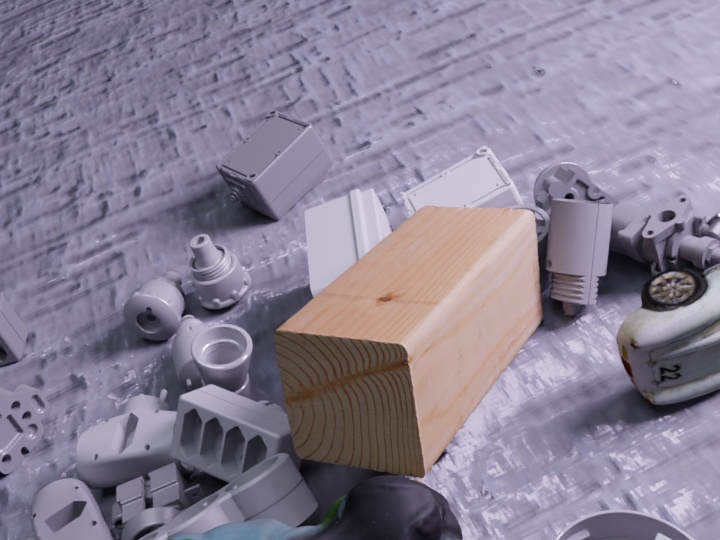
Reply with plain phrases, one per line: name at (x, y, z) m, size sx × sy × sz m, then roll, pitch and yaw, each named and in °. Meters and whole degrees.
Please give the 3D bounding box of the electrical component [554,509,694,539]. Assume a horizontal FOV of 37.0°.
electrical component at (0.140, 0.179, 0.571) m, size 0.099 × 0.064 × 0.099 m, roll -3°, pitch 41°, yaw 2°

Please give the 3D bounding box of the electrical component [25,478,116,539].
electrical component at (-0.207, 0.191, 0.728) m, size 0.079 × 0.043 × 0.077 m, roll -34°, pitch 39°, yaw -13°

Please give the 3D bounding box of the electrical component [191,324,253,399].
electrical component at (-0.099, 0.077, 0.791) m, size 0.044 × 0.065 × 0.044 m, roll 0°, pitch 44°, yaw 0°

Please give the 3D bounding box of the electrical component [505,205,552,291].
electrical component at (0.119, -0.014, 0.804) m, size 0.055 × 0.047 × 0.055 m, roll -14°, pitch 39°, yaw 11°

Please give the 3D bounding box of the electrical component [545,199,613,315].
electrical component at (0.154, -0.008, 0.764) m, size 0.043 × 0.081 × 0.043 m, roll 4°, pitch 7°, yaw -1°

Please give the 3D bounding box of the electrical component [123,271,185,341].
electrical component at (-0.168, 0.026, 0.906) m, size 0.048 × 0.048 × 0.062 m, roll -8°, pitch 33°, yaw 19°

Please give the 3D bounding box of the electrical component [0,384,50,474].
electrical component at (-0.292, 0.122, 0.843) m, size 0.057 × 0.058 × 0.078 m, roll 12°, pitch 50°, yaw 32°

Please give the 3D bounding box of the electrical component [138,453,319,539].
electrical component at (-0.085, 0.181, 0.665) m, size 0.138 × 0.073 × 0.052 m, roll -31°, pitch 2°, yaw -9°

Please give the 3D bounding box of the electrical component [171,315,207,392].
electrical component at (-0.128, 0.062, 0.844) m, size 0.040 × 0.040 × 0.078 m, roll -25°, pitch 38°, yaw -3°

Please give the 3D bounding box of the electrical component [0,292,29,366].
electrical component at (-0.336, 0.047, 0.960) m, size 0.066 × 0.047 × 0.076 m, roll -16°, pitch 38°, yaw 9°

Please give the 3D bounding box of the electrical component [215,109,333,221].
electrical component at (-0.081, -0.090, 0.990) m, size 0.096 × 0.061 × 0.062 m, roll -47°, pitch 43°, yaw -16°

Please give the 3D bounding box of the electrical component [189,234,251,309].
electrical component at (-0.122, -0.002, 0.899) m, size 0.048 × 0.062 × 0.048 m, roll -14°, pitch 39°, yaw 11°

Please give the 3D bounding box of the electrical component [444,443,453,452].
electrical component at (0.037, 0.103, 0.715) m, size 0.046 × 0.040 × 0.040 m, roll -1°, pitch 42°, yaw 18°

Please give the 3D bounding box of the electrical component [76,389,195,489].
electrical component at (-0.159, 0.119, 0.790) m, size 0.077 × 0.043 × 0.079 m, roll -12°, pitch 39°, yaw 13°

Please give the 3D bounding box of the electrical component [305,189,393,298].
electrical component at (0.000, 0.000, 0.824) m, size 0.057 × 0.078 × 0.113 m, roll -19°, pitch 38°, yaw 9°

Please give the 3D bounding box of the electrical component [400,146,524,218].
electrical component at (0.080, -0.040, 0.850) m, size 0.096 × 0.061 × 0.061 m, roll -29°, pitch 37°, yaw 5°

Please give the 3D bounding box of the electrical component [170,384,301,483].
electrical component at (-0.074, 0.113, 0.748) m, size 0.083 × 0.047 × 0.076 m, roll 18°, pitch 15°, yaw 25°

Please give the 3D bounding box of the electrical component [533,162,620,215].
electrical component at (0.162, -0.055, 0.826) m, size 0.048 × 0.066 × 0.055 m, roll -55°, pitch 19°, yaw 11°

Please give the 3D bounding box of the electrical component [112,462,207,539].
electrical component at (-0.135, 0.167, 0.720) m, size 0.066 × 0.048 × 0.055 m, roll -23°, pitch 30°, yaw 0°
